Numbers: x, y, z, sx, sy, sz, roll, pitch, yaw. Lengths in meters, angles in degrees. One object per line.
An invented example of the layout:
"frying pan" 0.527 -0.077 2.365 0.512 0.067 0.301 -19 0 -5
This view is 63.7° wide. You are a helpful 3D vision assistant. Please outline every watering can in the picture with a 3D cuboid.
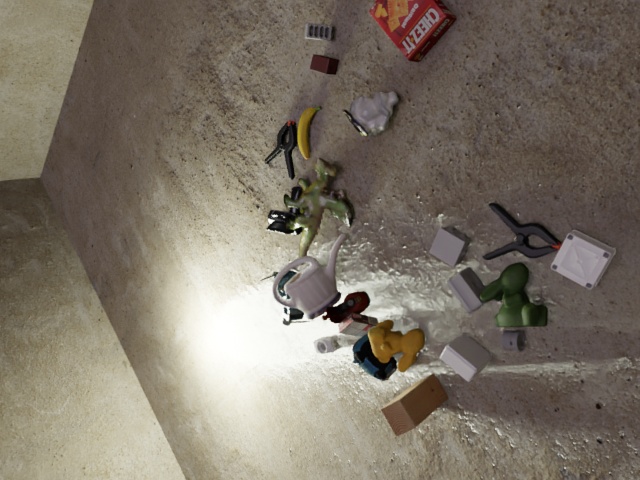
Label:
"watering can" -0.001 0.142 1.830 0.346 0.105 0.222 -34 105 7

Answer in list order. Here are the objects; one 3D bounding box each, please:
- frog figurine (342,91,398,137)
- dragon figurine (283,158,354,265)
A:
"frog figurine" 0.171 -0.406 1.616 0.159 0.121 0.140 -39 59 2
"dragon figurine" 0.006 -0.091 1.818 0.243 0.124 0.404 6 112 33
